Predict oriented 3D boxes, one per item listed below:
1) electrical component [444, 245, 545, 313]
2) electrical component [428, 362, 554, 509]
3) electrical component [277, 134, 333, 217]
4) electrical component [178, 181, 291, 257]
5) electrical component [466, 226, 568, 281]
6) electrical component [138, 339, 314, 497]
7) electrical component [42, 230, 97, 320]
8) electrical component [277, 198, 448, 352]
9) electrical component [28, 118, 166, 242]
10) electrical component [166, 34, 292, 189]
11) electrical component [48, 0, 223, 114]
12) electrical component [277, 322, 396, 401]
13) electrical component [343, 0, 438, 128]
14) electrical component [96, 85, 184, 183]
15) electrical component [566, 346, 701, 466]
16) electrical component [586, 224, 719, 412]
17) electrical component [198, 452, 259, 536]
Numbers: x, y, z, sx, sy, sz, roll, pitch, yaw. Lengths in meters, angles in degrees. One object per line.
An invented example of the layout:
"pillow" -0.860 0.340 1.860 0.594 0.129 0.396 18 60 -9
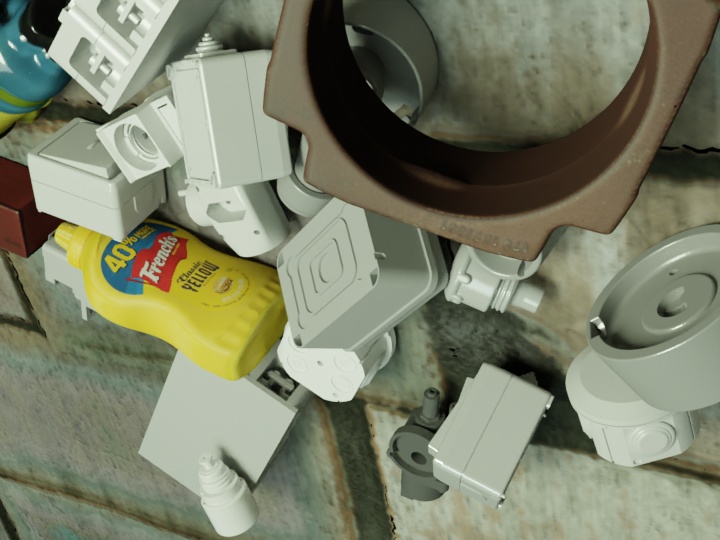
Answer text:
"electrical component" 0.089 0.008 0.702 0.062 0.048 0.048 24 135 5
"electrical component" 0.092 0.109 0.752 0.061 0.096 0.061 26 164 13
"electrical component" -0.027 -0.067 0.714 0.045 0.045 0.055 38 137 1
"electrical component" -0.098 -0.051 0.775 0.079 0.043 0.077 -5 122 36
"electrical component" 0.097 -0.026 0.666 0.055 0.047 0.055 18 133 20
"electrical component" -0.110 0.119 0.911 0.105 0.060 0.186 34 136 5
"electrical component" -0.230 -0.004 0.902 0.064 0.042 0.081 24 134 17
"electrical component" 0.000 0.000 0.720 0.113 0.057 0.078 -41 55 46
"electrical component" -0.203 -0.074 0.811 0.096 0.061 0.061 19 133 19
"electrical component" -0.082 -0.104 0.691 0.062 0.061 0.096 15 115 61
"electrical component" -0.123 -0.178 0.653 0.062 0.089 0.150 43 136 -5
"electrical component" -0.018 0.054 0.804 0.080 0.051 0.080 18 133 20
"electrical component" -0.002 -0.123 0.656 0.099 0.064 0.099 9 132 10
"electrical component" -0.139 -0.098 0.748 0.081 0.063 0.042 -14 115 40
"electrical component" 0.175 0.080 0.680 0.080 0.080 0.051 2 131 32
"electrical component" 0.191 0.032 0.613 0.108 0.108 0.060 -22 117 43
"electrical component" -0.113 0.184 0.891 0.040 0.040 0.078 -2 124 34
